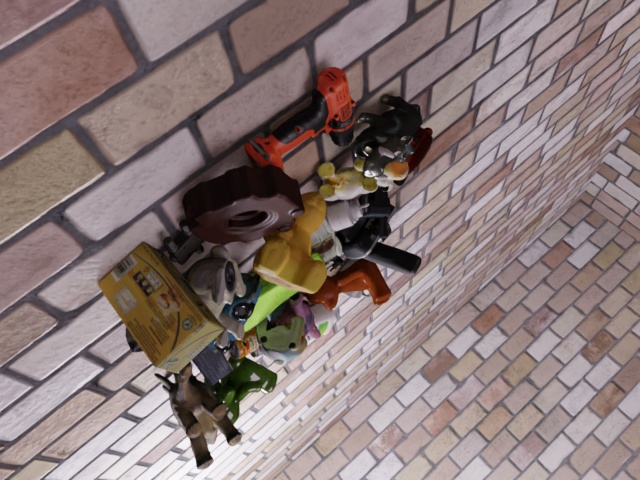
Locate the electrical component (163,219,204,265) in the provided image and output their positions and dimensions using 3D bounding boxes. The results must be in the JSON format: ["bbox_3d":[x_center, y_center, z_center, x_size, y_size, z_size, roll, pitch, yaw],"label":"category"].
[{"bbox_3d":[-0.210,0.008,0.839,0.063,0.021,0.094,-52,160,-19],"label":"electrical component"}]

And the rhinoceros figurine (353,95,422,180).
[{"bbox_3d":[0.117,-0.176,0.938,0.190,0.112,0.073,-53,166,-39],"label":"rhinoceros figurine"}]

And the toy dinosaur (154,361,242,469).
[{"bbox_3d":[-0.253,0.363,1.128,0.105,0.199,0.470,-25,142,-24],"label":"toy dinosaur"}]

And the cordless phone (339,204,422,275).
[{"bbox_3d":[0.147,-0.007,1.168,0.146,0.184,0.088,-57,153,-24],"label":"cordless phone"}]

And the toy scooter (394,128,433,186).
[{"bbox_3d":[0.172,-0.184,1.090,0.135,0.075,0.183,-51,158,12],"label":"toy scooter"}]

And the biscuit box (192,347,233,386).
[{"bbox_3d":[-0.240,0.242,1.137,0.063,0.059,0.202,-35,155,-18],"label":"biscuit box"}]

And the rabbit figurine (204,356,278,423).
[{"bbox_3d":[-0.199,0.362,1.270,0.170,0.121,0.159,-64,150,-16],"label":"rabbit figurine"}]

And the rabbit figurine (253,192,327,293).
[{"bbox_3d":[-0.039,-0.001,0.951,0.173,0.122,0.162,-69,-168,-9],"label":"rabbit figurine"}]

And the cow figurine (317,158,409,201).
[{"bbox_3d":[0.080,-0.111,0.996,0.167,0.068,0.098,-9,172,4],"label":"cow figurine"}]

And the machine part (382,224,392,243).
[{"bbox_3d":[0.135,-0.028,1.325,0.084,0.039,0.138,-57,152,13],"label":"machine part"}]

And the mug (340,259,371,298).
[{"bbox_3d":[0.102,0.092,1.390,0.081,0.110,0.107,-1,119,-58],"label":"mug"}]

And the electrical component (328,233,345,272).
[{"bbox_3d":[0.039,0.026,1.250,0.078,0.045,0.102,-35,154,-16],"label":"electrical component"}]

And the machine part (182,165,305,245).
[{"bbox_3d":[-0.112,-0.047,0.803,0.179,0.056,0.179,-13,161,-5],"label":"machine part"}]

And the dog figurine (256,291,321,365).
[{"bbox_3d":[-0.062,0.210,1.231,0.109,0.191,0.219,-7,150,12],"label":"dog figurine"}]

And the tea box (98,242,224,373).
[{"bbox_3d":[-0.232,0.096,0.782,0.098,0.170,0.068,-42,156,-3],"label":"tea box"}]

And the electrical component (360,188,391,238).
[{"bbox_3d":[0.113,-0.064,1.112,0.048,0.119,0.075,1,179,-15],"label":"electrical component"}]

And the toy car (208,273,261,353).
[{"bbox_3d":[-0.179,0.121,0.990,0.161,0.103,0.109,-57,-170,21],"label":"toy car"}]

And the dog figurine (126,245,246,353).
[{"bbox_3d":[-0.230,0.097,0.874,0.121,0.191,0.172,43,47,-73],"label":"dog figurine"}]

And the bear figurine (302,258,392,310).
[{"bbox_3d":[0.057,0.122,1.287,0.196,0.132,0.120,-25,165,-6],"label":"bear figurine"}]

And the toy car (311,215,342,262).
[{"bbox_3d":[-0.002,-0.003,1.107,0.073,0.056,0.201,-29,155,-1],"label":"toy car"}]
